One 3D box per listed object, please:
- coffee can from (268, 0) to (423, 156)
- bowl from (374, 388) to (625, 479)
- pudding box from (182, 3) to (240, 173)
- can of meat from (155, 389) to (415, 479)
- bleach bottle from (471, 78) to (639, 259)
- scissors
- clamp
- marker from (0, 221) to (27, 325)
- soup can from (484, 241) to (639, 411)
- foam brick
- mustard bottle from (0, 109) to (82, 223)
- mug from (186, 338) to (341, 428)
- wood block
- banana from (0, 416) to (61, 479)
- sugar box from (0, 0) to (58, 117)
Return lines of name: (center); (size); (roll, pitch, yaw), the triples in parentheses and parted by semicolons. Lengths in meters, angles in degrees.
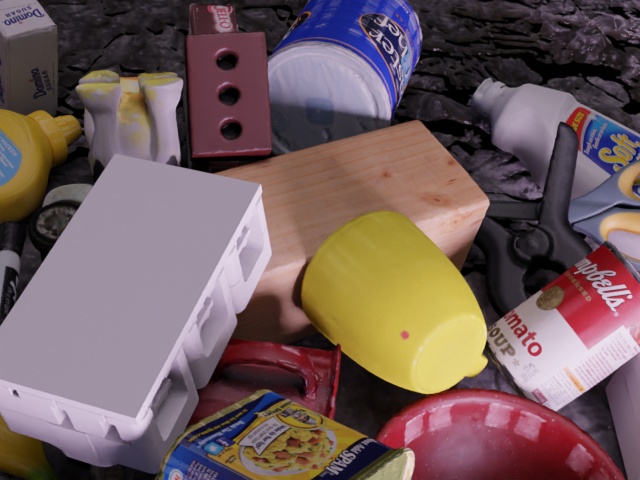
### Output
coffee can: (0.016, -0.127, 0.805); (0.103, 0.103, 0.140); (19, 36, 4)
bowl: (0.096, 0.164, 0.600); (0.162, 0.055, 0.162); (7, 46, -7)
pudding box: (-0.079, -0.106, 0.787); (0.039, 0.090, 0.113); (1, 48, -10)
can of meat: (-0.017, 0.117, 0.499); (0.084, 0.057, 0.101); (21, 19, 26)
bleach bottle: (0.219, -0.048, 0.827); (0.251, 0.068, 0.102); (37, 51, 24)
scissors: (0.184, -0.035, 0.780); (0.202, 0.016, 0.096); (21, 75, 25)
clamp: (0.155, -0.001, 0.748); (0.120, 0.039, 0.171); (-31, 70, 9)
marker: (-0.188, 0.035, 0.629); (0.020, 0.020, 0.121); (4, 46, -10)
soup can: (0.160, 0.057, 0.673); (0.102, 0.068, 0.068); (-37, 56, 7)
foam brick: (-0.061, -0.091, 0.693); (0.053, 0.051, 0.078); (-4, 90, -8)
mustard bottle: (-0.241, -0.041, 0.709); (0.096, 0.058, 0.191); (37, 50, 27)
mug: (-0.033, 0.093, 0.598); (0.081, 0.117, 0.093); (8, 55, 0)
wood block: (-0.005, 0.000, 0.705); (0.205, 0.091, 0.090); (-18, 54, -27)
banana: (-0.238, 0.118, 0.576); (0.197, 0.037, 0.070); (-4, 47, -17)
sugar box: (-0.253, -0.171, 0.804); (0.048, 0.093, 0.176); (-24, 58, -31)
